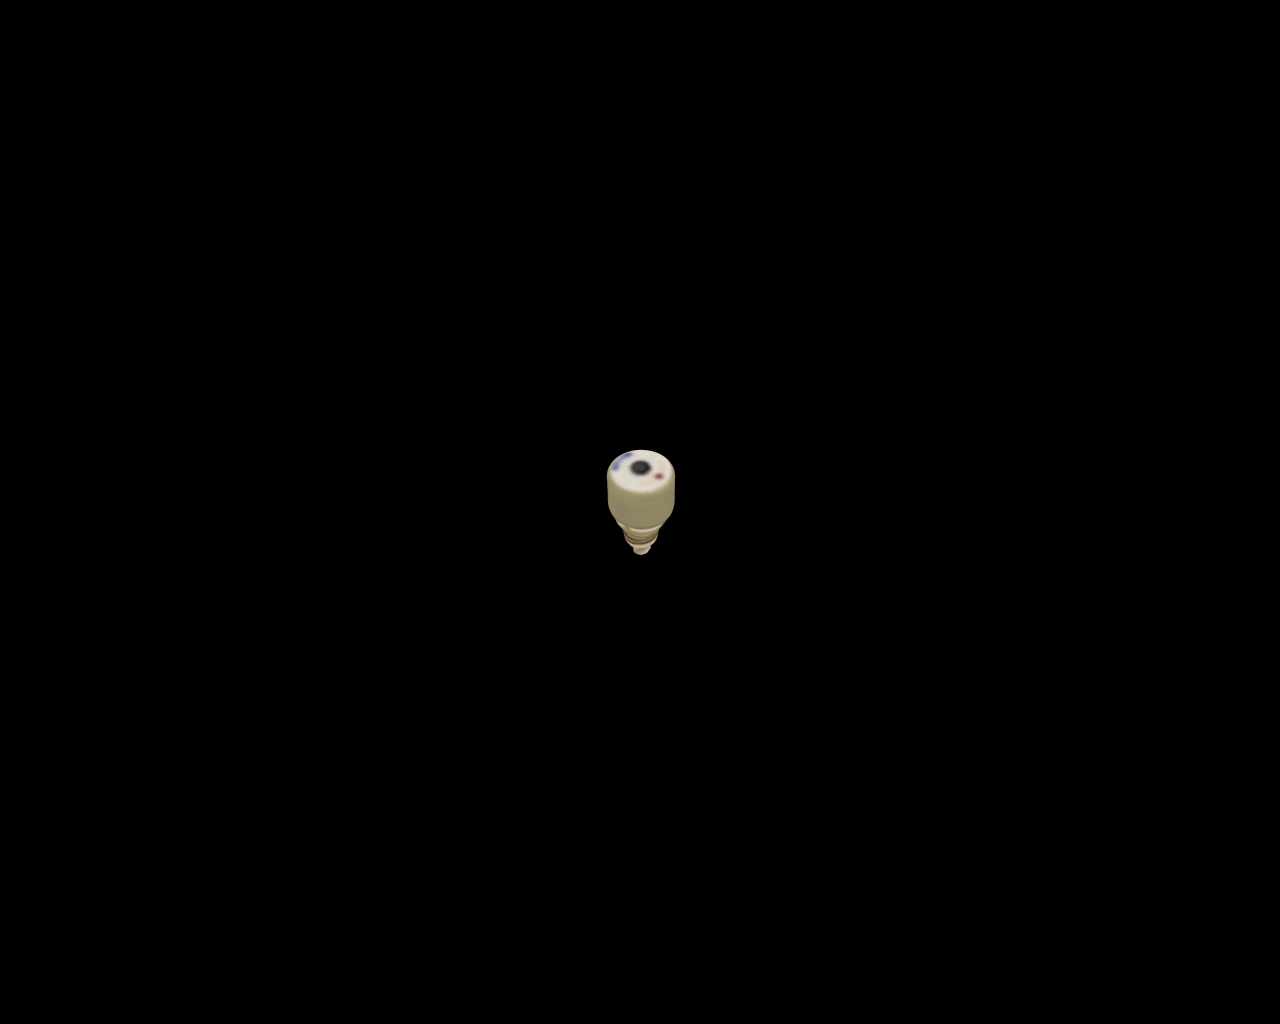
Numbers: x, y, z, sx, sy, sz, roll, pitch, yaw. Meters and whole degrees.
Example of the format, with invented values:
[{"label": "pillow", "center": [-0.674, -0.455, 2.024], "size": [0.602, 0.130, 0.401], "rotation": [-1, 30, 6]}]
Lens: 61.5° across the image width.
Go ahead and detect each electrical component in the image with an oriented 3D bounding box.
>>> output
[{"label": "electrical component", "center": [0.001, -0.003, 0.650], "size": [0.040, 0.040, 0.078], "rotation": [0, -43, 0]}]
